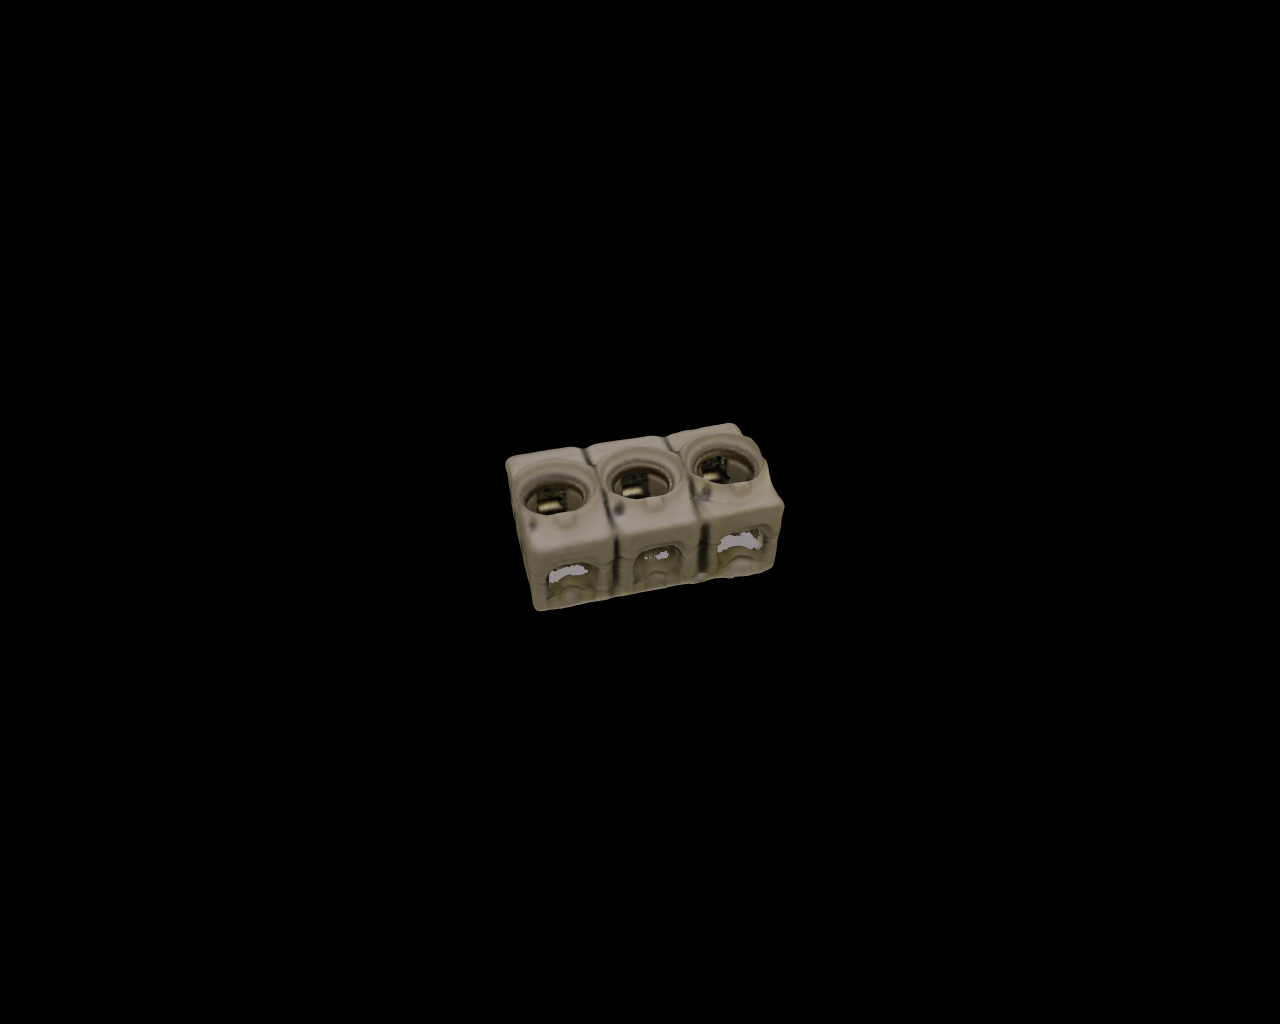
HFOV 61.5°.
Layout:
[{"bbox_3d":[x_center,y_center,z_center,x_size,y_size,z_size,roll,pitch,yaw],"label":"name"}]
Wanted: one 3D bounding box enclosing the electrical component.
[{"bbox_3d":[0.001,-0.003,0.650,0.150,0.061,0.090,-10,43,-11],"label":"electrical component"}]
